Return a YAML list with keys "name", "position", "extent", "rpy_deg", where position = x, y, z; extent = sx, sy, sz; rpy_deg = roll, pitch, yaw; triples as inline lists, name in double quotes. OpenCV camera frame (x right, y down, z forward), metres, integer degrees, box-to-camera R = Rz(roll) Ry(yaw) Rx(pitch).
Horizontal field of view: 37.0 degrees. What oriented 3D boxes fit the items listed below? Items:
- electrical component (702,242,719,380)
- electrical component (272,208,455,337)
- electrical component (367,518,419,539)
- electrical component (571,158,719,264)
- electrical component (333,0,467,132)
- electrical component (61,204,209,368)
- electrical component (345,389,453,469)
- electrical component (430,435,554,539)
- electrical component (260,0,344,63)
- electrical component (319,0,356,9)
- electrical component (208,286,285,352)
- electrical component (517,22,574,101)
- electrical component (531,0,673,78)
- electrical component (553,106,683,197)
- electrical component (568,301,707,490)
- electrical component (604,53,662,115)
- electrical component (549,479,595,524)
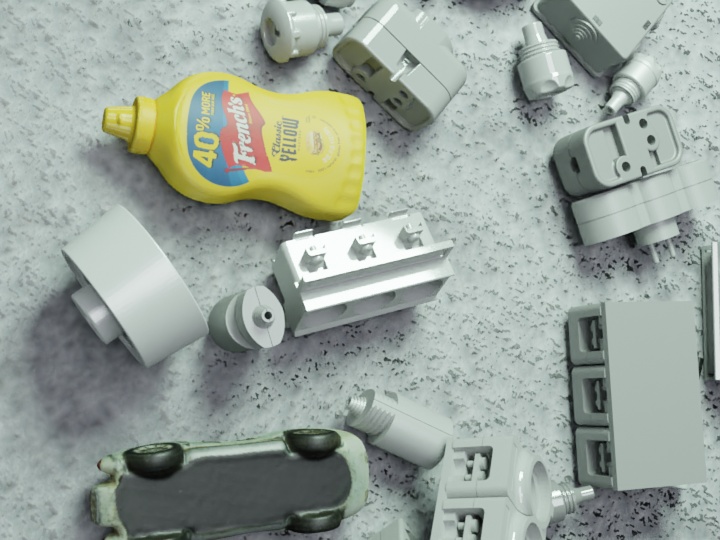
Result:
- name: "electrical component"
  position: [0.348, 0.037, 0.951]
  extent: [0.063, 0.079, 0.121]
  rpy_deg: [8, 80, -43]
- name: "electrical component"
  position: [0.000, 0.000, 0.814]
  extent: [0.121, 0.078, 0.063]
  rpy_deg: [-14, 67, -23]
- name: "electrical component"
  position: [0.013, 0.234, 0.795]
  extent: [0.077, 0.065, 0.047]
  rpy_deg: [-36, 98, 7]
- name: "electrical component"
  position: [0.253, -0.043, 0.929]
  extent: [0.138, 0.052, 0.073]
  rpy_deg: [-19, 91, -23]
- name: "electrical component"
  position: [0.035, -0.166, 0.855]
  extent: [0.095, 0.054, 0.059]
  rpy_deg: [43, 70, -12]
- name: "electrical component"
  position: [-0.159, 0.017, 0.728]
  extent: [0.060, 0.108, 0.108]
  rpy_deg: [-36, 97, -16]
- name: "electrical component"
  position: [0.026, 0.117, 0.822]
  extent: [0.081, 0.043, 0.043]
  rpy_deg: [27, 74, -17]
- name: "electrical component"
  position: [0.097, 0.206, 0.779]
  extent: [0.089, 0.062, 0.150]
  rpy_deg: [56, 36, -41]
- name: "electrical component"
  position: [-0.043, -0.187, 0.832]
  extent: [0.062, 0.048, 0.048]
  rpy_deg: [-14, 89, -30]
- name: "electrical component"
  position: [-0.031, -0.231, 0.841]
  extent: [0.055, 0.045, 0.045]
  rpy_deg: [6, 81, -22]
- name: "electrical component"
  position: [-0.078, 0.036, 0.770]
  extent: [0.043, 0.081, 0.043]
  rpy_deg: [3, 82, -22]
- name: "electrical component"
  position: [0.154, -0.178, 0.911]
  extent: [0.043, 0.043, 0.062]
  rpy_deg: [-15, 88, -23]
- name: "electrical component"
  position: [0.214, -0.233, 0.939]
  extent: [0.100, 0.048, 0.099]
  rpy_deg: [44, 70, -11]
- name: "electrical component"
  position: [0.217, -0.100, 0.918]
  extent: [0.095, 0.059, 0.053]
  rpy_deg: [-19, 91, -23]
- name: "electrical component"
  position: [0.228, 0.103, 0.896]
  extent: [0.089, 0.062, 0.150]
  rpy_deg: [0, 83, -22]
- name: "electrical component"
  position: [0.237, -0.161, 0.948]
  extent: [0.035, 0.035, 0.061]
  rpy_deg: [45, 71, -11]
- name: "electrical component"
  position: [0.159, 0.186, 0.868]
  extent: [0.061, 0.035, 0.035]
  rpy_deg: [-11, 87, -10]
